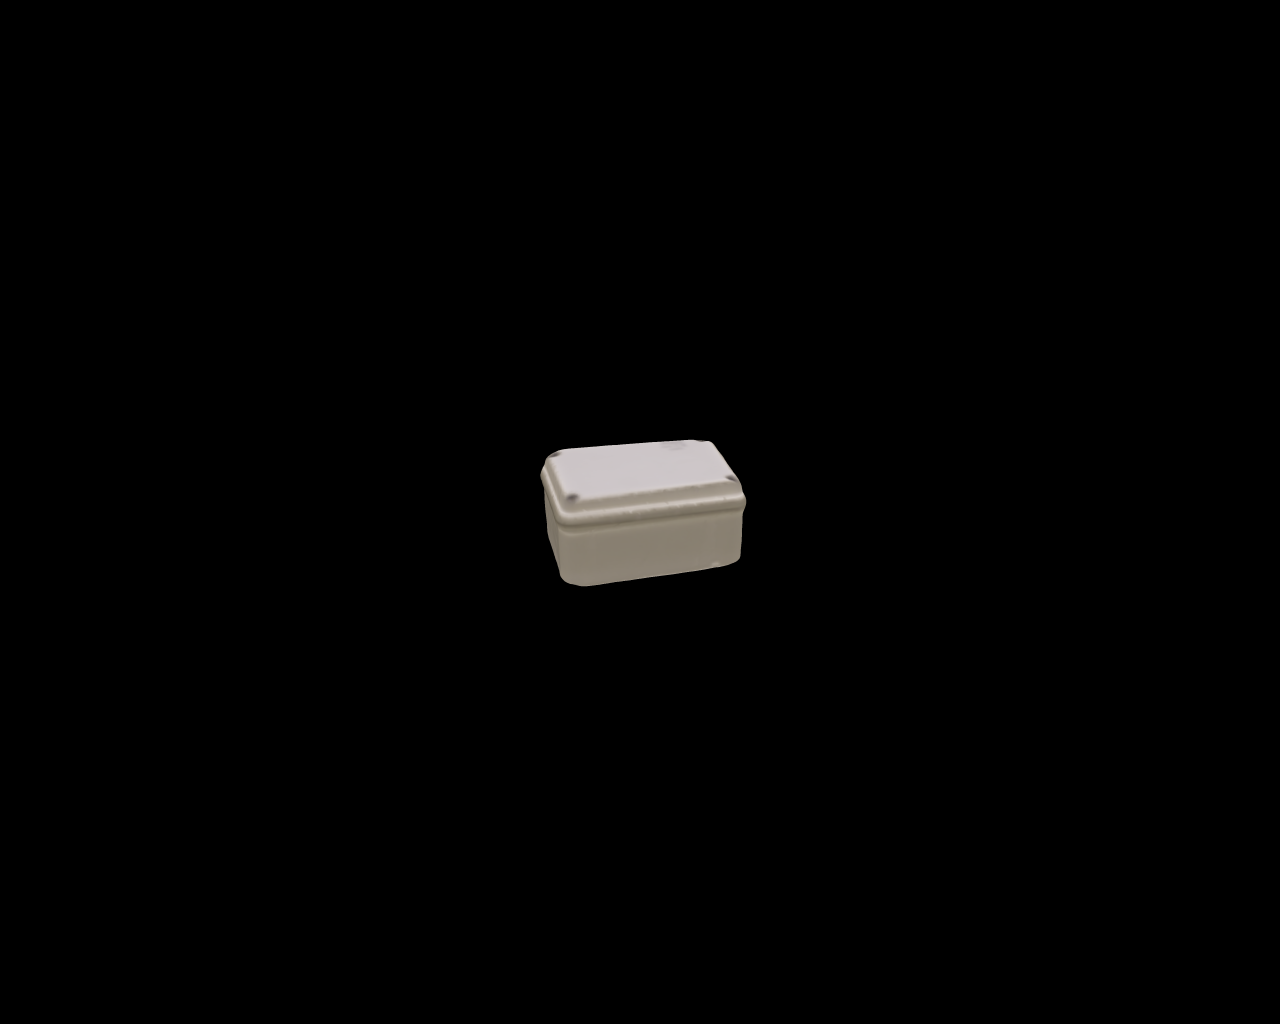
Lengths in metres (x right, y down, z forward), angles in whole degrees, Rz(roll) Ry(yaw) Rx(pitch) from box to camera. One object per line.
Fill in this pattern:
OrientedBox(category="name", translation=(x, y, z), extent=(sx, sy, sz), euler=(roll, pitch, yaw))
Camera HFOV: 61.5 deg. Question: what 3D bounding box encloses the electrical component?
OrientedBox(category="electrical component", translation=(0.001, -0.003, 0.650), extent=(0.113, 0.057, 0.078), euler=(-6, 28, -12))
